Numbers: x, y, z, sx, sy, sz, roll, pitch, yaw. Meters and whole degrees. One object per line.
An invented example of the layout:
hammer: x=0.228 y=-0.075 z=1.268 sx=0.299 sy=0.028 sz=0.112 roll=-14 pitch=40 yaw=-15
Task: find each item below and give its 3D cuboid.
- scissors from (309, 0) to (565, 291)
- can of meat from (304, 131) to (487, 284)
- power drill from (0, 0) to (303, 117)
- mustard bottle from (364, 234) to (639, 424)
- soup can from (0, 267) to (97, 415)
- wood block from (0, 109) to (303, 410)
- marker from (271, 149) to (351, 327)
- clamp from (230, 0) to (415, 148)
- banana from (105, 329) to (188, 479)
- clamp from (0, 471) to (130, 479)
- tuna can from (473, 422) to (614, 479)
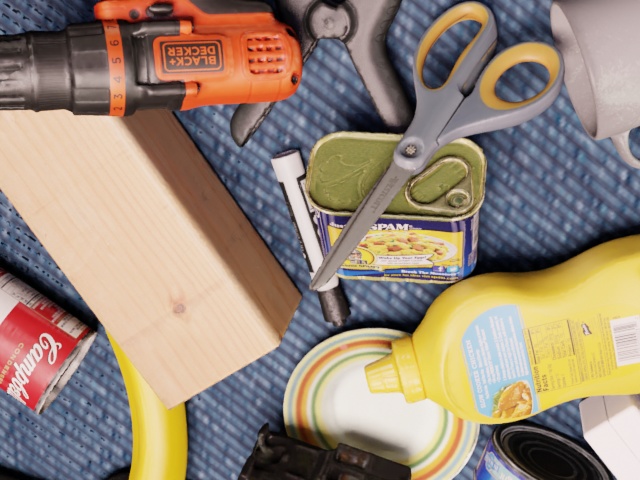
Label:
scissors: x=0.072 y=-0.049 z=0.591 sx=0.096 sy=0.016 sz=0.201 roll=13 pitch=66 yaw=19
can of meat: x=0.047 y=-0.016 z=0.638 sx=0.102 sy=0.057 sz=0.084 roll=3 pitch=149 yaw=9
power drill: x=-0.106 y=-0.161 z=0.585 sx=0.184 sy=0.057 sz=0.187 roll=-5 pitch=91 yaw=-18
mustard bottle: x=0.122 y=0.064 z=0.654 sx=0.191 sy=0.058 sz=0.096 roll=-14 pitch=116 yaw=4
soup can: x=-0.212 y=0.062 z=0.724 sx=0.102 sy=0.068 sz=0.069 roll=34 pitch=110 yaw=-2
wood block: x=-0.111 y=-0.011 z=0.670 sx=0.091 sy=0.090 sz=0.206 roll=-31 pitch=100 yaw=17
marker: x=-0.005 y=0.001 z=0.692 sx=0.020 sy=0.020 sz=0.121 roll=-14 pitch=105 yaw=14
clamp: x=-0.001 y=-0.126 z=0.640 sx=0.120 sy=0.039 sz=0.171 roll=-3 pitch=104 yaw=5
banana: x=-0.121 y=0.125 z=0.727 sx=0.037 sy=0.069 sz=0.198 roll=0 pitch=88 yaw=39
clamp: x=-0.165 y=0.213 z=0.782 sx=0.210 sy=0.036 sz=0.164 roll=-22 pitch=102 yaw=14
tuna can: x=0.144 y=0.153 z=0.683 sx=0.086 sy=0.086 sz=0.034 roll=21 pitch=109 yaw=2
